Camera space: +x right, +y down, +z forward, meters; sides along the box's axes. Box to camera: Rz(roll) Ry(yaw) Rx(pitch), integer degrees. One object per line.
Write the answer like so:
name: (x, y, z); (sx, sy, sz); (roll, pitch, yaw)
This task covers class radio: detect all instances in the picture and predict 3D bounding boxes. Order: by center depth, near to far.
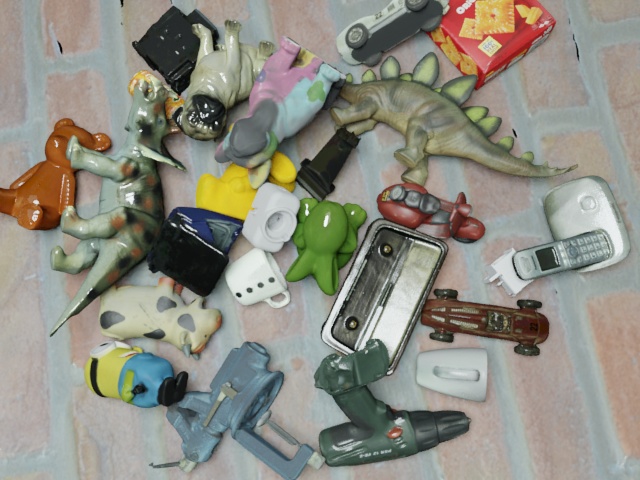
radio: (0.099, 0.086, 0.862); (0.131, 0.073, 0.229); (25, 80, 6)

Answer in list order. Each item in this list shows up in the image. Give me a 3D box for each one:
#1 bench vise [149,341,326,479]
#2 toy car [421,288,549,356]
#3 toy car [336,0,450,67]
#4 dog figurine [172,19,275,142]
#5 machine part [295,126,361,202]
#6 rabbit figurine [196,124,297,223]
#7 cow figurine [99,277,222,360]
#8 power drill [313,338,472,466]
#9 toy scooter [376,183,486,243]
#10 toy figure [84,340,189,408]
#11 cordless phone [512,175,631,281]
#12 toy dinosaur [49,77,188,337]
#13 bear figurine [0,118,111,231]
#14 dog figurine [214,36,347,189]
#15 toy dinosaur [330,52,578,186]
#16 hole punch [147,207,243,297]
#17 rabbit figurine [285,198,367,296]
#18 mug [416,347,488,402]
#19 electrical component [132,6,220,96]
bench vise: (-0.107, 0.284, 0.806); (0.241, 0.128, 0.223); (31, 75, 18)
toy car: (0.265, 0.129, 0.861); (0.202, 0.053, 0.089); (9, 83, 2)
toy car: (0.123, -0.365, 0.915); (0.202, 0.073, 0.056); (-25, 62, 25)
dog figurine: (-0.154, -0.242, 0.897); (0.121, 0.172, 0.190); (6, 84, 44)
machine part: (0.013, -0.127, 0.895); (0.084, 0.039, 0.139); (53, 125, 15)
rabbit figurine: (-0.119, -0.113, 0.886); (0.162, 0.122, 0.173); (9, 79, -1)
cow figurine: (-0.256, 0.127, 0.863); (0.195, 0.085, 0.127); (0, 73, 0)
power drill: (0.094, 0.243, 0.792); (0.232, 0.207, 0.086); (-19, 36, 7)
toy scooter: (0.180, -0.047, 0.855); (0.184, 0.135, 0.075); (19, 82, 7)
toy figure: (-0.289, 0.211, 0.824); (0.180, 0.082, 0.089); (13, 71, 28)
cordless phone: (0.378, -0.013, 0.853); (0.184, 0.088, 0.146); (-14, 79, -8)
toy dinosaur: (-0.311, -0.049, 0.857); (0.192, 0.131, 0.404); (9, 82, -29)
bear figurine: (-0.449, -0.116, 0.896); (0.120, 0.132, 0.195); (28, 87, 4)
dog figurine: (-0.066, -0.189, 0.822); (0.108, 0.191, 0.219); (37, 105, -1)
toy dinosaur: (0.185, -0.195, 0.897); (0.472, 0.105, 0.198); (34, 82, 9)
hole punch: (-0.191, 0.007, 0.834); (0.116, 0.142, 0.092); (32, 42, -7)
rabbit figurine: (-0.002, -0.003, 0.833); (0.121, 0.170, 0.159); (18, 80, 5)
mug: (0.200, 0.205, 0.825); (0.107, 0.109, 0.080); (1, 85, 16)
electrical component: (-0.249, -0.348, 0.967); (0.115, 0.058, 0.134); (44, 84, 7)
